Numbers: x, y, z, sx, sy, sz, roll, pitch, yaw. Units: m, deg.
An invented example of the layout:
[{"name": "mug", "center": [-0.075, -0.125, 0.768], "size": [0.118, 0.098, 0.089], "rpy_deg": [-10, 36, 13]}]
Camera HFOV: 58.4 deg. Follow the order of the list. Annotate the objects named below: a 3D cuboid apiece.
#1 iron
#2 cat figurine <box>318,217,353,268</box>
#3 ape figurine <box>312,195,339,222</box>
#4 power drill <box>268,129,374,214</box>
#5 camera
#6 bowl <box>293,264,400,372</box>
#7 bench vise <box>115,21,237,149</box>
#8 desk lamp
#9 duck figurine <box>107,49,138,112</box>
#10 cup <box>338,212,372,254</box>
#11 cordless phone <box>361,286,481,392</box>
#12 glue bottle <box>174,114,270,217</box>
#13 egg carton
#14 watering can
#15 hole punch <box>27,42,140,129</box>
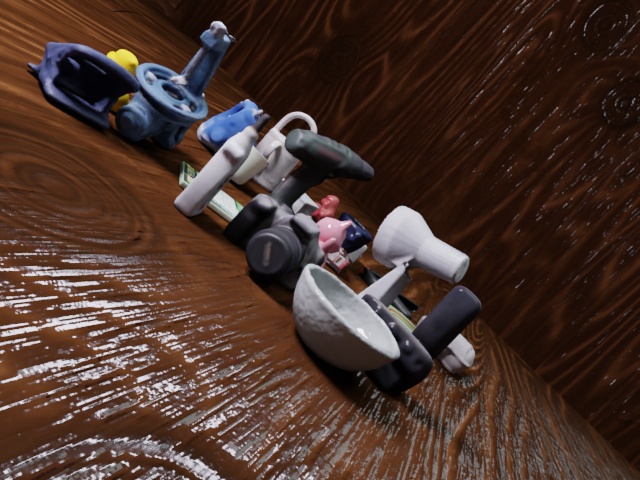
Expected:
[{"name": "iron", "center": [-0.191, -0.263, 1.292], "size": [0.119, 0.141, 0.257], "rpy_deg": [38, 11, -27]}, {"name": "cat figurine", "center": [0.009, 0.004, 1.031], "size": [0.067, 0.117, 0.128], "rpy_deg": [42, 10, -6]}, {"name": "ape figurine", "center": [0.010, -0.075, 1.443], "size": [0.076, 0.092, 0.078], "rpy_deg": [42, 10, -8]}, {"name": "power drill", "center": [-0.014, -0.127, 1.219], "size": [0.231, 0.208, 0.075], "rpy_deg": [34, 13, -44]}, {"name": "camera", "center": [-0.063, -0.003, 0.819], "size": [0.143, 0.100, 0.137], "rpy_deg": [44, 10, 5]}, {"name": "bowl", "center": [0.020, 0.113, 0.739], "size": [0.168, 0.074, 0.167], "rpy_deg": [42, 10, -9]}, {"name": "bench vise", "center": [-0.217, -0.251, 0.905], "size": [0.122, 0.219, 0.207], "rpy_deg": [40, 10, -19]}, {"name": "desk lamp", "center": [0.164, 0.069, 1.088], "size": [0.202, 0.213, 0.118], "rpy_deg": [48, 11, 28]}, {"name": "duck figurine", "center": [-0.325, -0.261, 0.915], "size": [0.104, 0.086, 0.078], "rpy_deg": [50, 12, 35]}, {"name": "cup", "center": [0.059, 0.002, 1.301], "size": [0.092, 0.095, 0.117], "rpy_deg": [41, 10, -12]}, {"name": "cordless phone", "center": [0.132, 0.118, 0.840], "size": [0.147, 0.185, 0.094], "rpy_deg": [46, 10, 17]}, {"name": "glue bottle", "center": [-0.128, -0.107, 0.786], "size": [0.037, 0.173, 0.078], "rpy_deg": [42, 10, -9]}, {"name": "egg carton", "center": [0.283, 0.233, 1.296], "size": [0.150, 0.069, 0.107], "rpy_deg": [46, 10, 17]}, {"name": "watering can", "center": [-0.088, -0.220, 1.360], "size": [0.101, 0.194, 0.172], "rpy_deg": [40, 10, -18]}, {"name": "hole punch", "center": [-0.316, -0.223, 0.773], "size": [0.109, 0.091, 0.100], "rpy_deg": [30, 16, -52]}]
